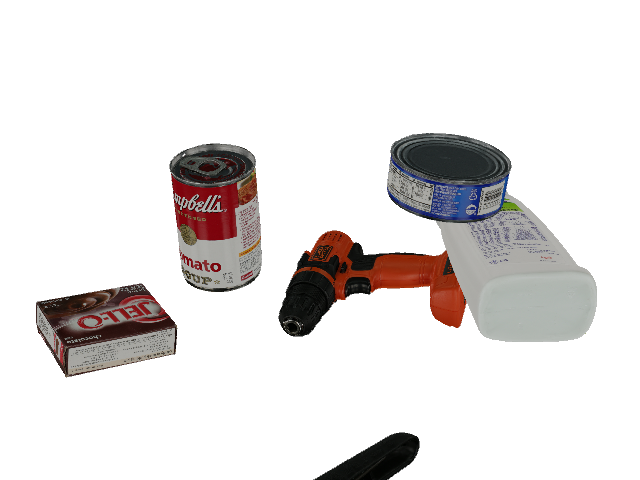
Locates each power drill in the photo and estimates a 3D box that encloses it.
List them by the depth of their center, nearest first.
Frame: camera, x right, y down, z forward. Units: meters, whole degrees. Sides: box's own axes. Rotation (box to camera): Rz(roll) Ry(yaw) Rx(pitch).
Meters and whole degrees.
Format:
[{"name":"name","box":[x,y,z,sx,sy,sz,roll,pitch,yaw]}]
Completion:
[{"name":"power drill","box":[0.060,0.049,1.137,0.188,0.057,0.184,5,31,15]}]

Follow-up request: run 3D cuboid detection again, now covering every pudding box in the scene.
[{"name":"pudding box","box":[-0.206,0.084,1.025,0.113,0.039,0.090,-12,30,-28]}]

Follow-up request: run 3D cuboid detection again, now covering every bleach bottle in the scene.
[{"name":"bleach bottle","box":[0.165,0.000,0.972,0.102,0.068,0.251,-1,27,-4]}]

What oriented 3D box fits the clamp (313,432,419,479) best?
[{"name":"clamp","box":[-0.021,0.181,0.676,0.210,0.036,0.164,-2,28,4]}]

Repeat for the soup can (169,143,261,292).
[{"name":"soup can","box":[-0.083,-0.018,0.863,0.068,0.102,0.068,-1,32,1]}]

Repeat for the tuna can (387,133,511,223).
[{"name":"tuna can","box":[0.091,-0.045,0.761,0.086,0.034,0.086,4,27,-3]}]
